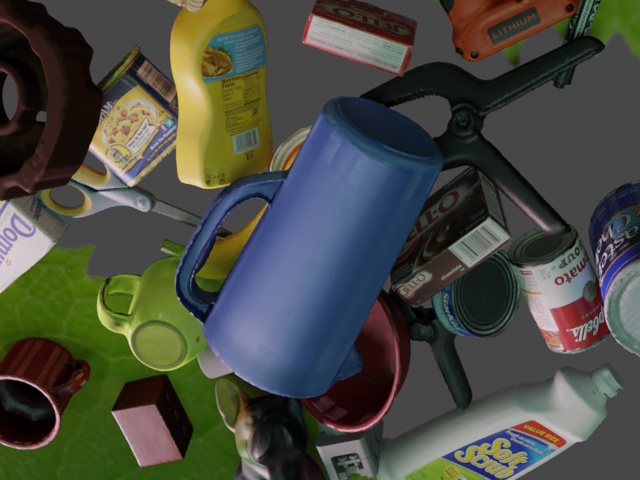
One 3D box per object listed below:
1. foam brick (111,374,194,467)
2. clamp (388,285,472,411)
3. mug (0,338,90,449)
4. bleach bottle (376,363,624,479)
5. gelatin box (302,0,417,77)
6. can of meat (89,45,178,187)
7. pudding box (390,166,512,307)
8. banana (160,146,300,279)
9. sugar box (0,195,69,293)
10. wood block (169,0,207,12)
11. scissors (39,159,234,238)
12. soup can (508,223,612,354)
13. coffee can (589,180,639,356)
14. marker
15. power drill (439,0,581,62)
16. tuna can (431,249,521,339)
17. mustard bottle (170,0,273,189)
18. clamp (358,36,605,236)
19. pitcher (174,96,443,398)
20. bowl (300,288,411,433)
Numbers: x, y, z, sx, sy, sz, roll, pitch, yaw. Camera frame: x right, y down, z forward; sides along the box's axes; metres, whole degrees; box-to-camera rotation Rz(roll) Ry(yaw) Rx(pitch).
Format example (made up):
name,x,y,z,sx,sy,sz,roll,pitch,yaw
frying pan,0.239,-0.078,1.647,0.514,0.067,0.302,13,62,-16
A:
name,x,y,z,sx,sy,sz,roll,pitch,yaw
foam brick,-0.175,0.189,1.121,0.051,0.053,0.078,-14,116,15
clamp,0.090,0.086,1.036,0.120,0.039,0.171,2,112,7
mug,-0.289,0.151,1.100,0.117,0.081,0.093,-21,113,18
bleach bottle,0.181,0.191,1.065,0.251,0.068,0.102,-34,113,21
gelatin box,0.035,-0.173,0.886,0.089,0.073,0.030,18,119,-1
can of meat,-0.168,-0.109,0.959,0.102,0.057,0.084,-39,109,25
pudding box,0.112,-0.004,0.953,0.114,0.090,0.039,-36,120,22
banana,-0.062,-0.013,0.987,0.198,0.037,0.069,-33,116,28
sugar box,-0.340,-0.039,1.027,0.093,0.048,0.176,-38,106,24
wood block,-0.092,-0.252,0.786,0.090,0.206,0.091,24,118,-5
scissors,-0.185,-0.029,1.027,0.201,0.016,0.096,36,119,-11
soup can,0.221,0.044,0.977,0.069,0.068,0.102,-21,113,18
coffee can,0.289,0.023,0.915,0.103,0.140,0.103,3,118,6
marker,0.217,-0.183,0.885,0.020,0.020,0.121,14,119,0
power drill,0.132,-0.251,0.841,0.185,0.057,0.187,-24,109,23
tuna can,0.143,0.047,0.982,0.034,0.086,0.086,1,128,55
mustard bottle,-0.084,-0.146,0.905,0.058,0.096,0.192,17,119,37
clamp,0.129,-0.090,0.904,0.210,0.036,0.164,4,90,21
pitcher,-0.006,0.001,0.901,0.145,0.148,0.243,46,121,32
bowl,0.034,0.098,1.014,0.162,0.055,0.162,9,103,46
